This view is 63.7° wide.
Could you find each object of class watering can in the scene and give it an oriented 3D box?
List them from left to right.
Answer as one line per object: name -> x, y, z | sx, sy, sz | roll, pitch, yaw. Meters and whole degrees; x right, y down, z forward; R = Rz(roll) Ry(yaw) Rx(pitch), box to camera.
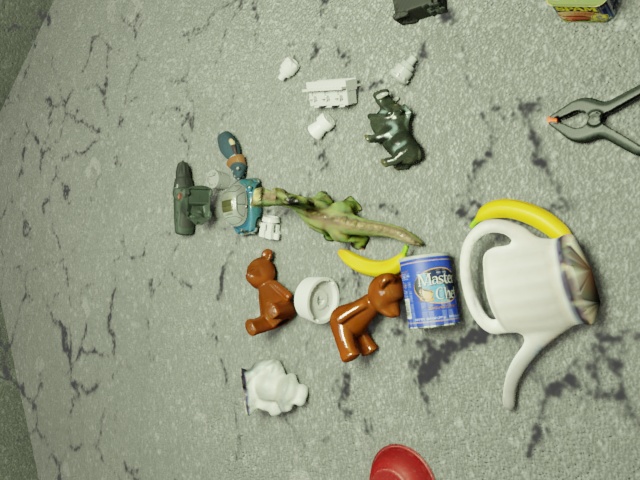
watering can -> 0.373, 0.125, 0.907 | 0.222, 0.104, 0.348 | -16, 87, 37

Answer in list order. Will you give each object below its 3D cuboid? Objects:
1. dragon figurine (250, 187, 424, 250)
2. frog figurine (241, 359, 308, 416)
dragon figurine -> 0.003, -0.057, 1.135 | 0.412, 0.242, 0.122 | 14, 91, 41
frog figurine -> -0.107, 0.365, 1.283 | 0.159, 0.121, 0.139 | -5, 71, 3
